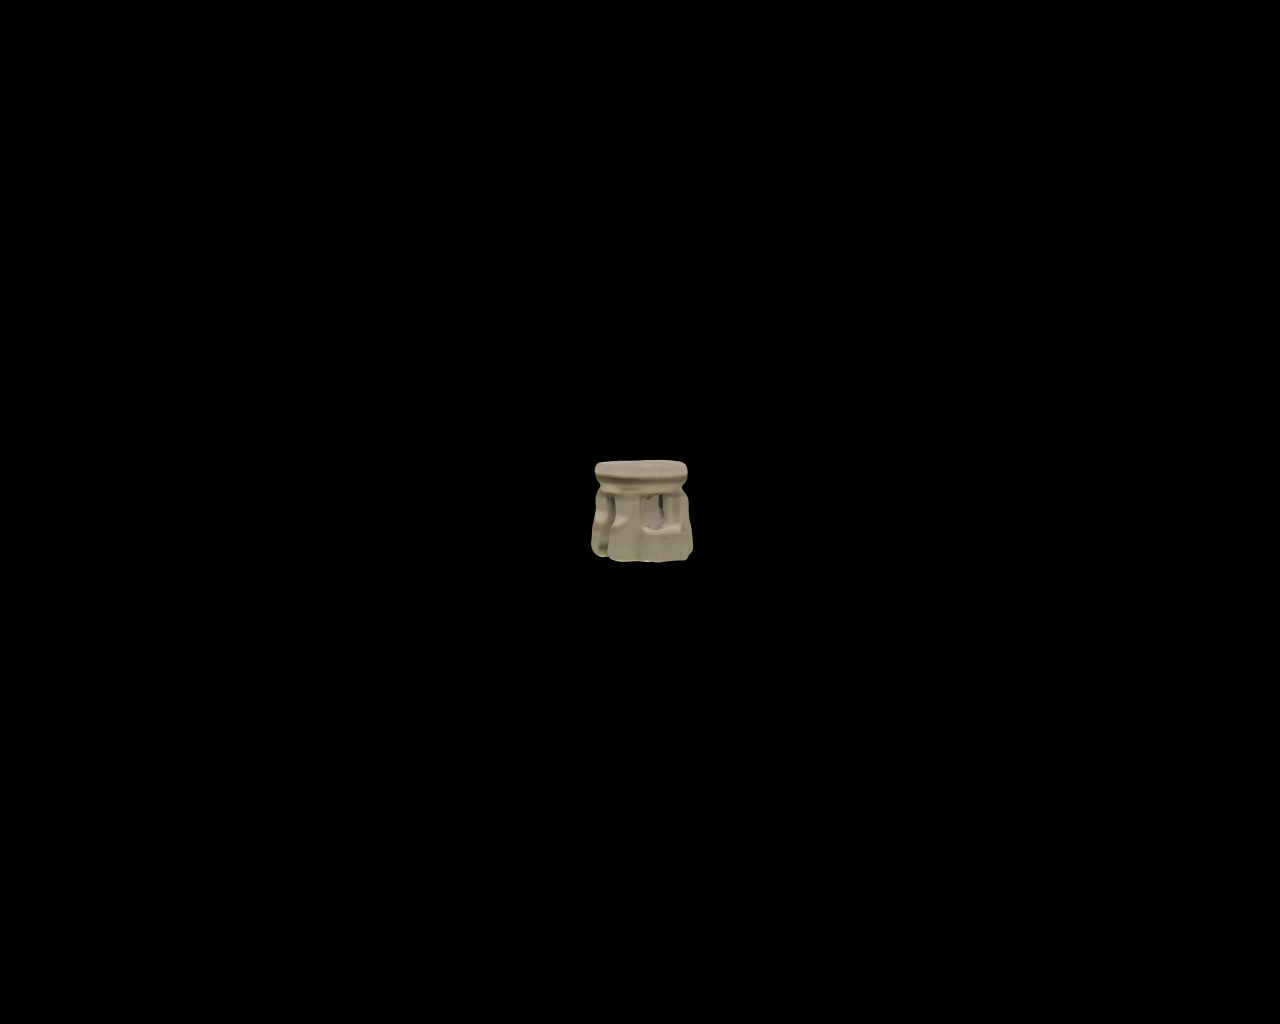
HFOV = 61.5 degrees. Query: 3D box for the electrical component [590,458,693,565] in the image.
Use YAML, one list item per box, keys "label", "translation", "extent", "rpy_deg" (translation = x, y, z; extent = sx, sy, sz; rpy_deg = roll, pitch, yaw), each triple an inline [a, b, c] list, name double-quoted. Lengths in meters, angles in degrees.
- label: "electrical component"
  translation: [0.001, -0.003, 0.650]
  extent: [0.058, 0.057, 0.078]
  rpy_deg: [-4, 8, -27]
